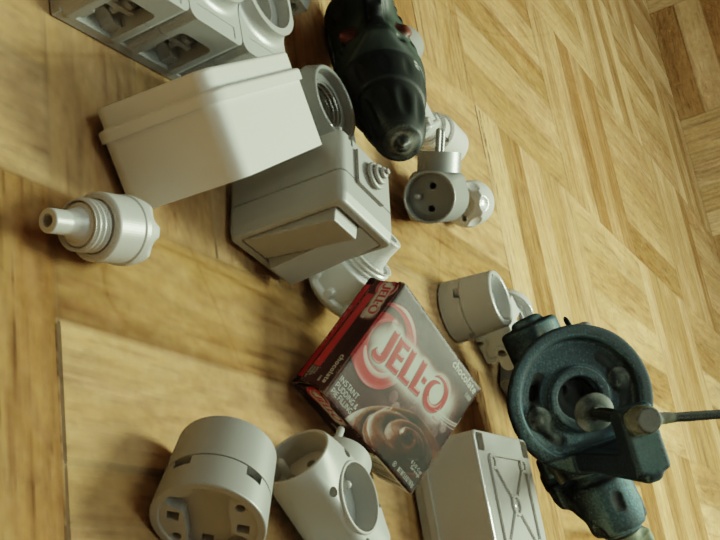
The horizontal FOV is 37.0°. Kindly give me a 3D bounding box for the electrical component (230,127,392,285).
[{"bbox_3d":[-0.024,-0.037,0.654,0.062,0.096,0.061,41,39,-49],"label":"electrical component"}]

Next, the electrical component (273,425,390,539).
[{"bbox_3d":[-0.015,0.123,0.623,0.077,0.044,0.079,60,26,-23],"label":"electrical component"}]

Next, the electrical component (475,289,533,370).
[{"bbox_3d":[0.131,0.049,0.980,0.066,0.048,0.055,62,34,-19],"label":"electrical component"}]

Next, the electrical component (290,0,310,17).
[{"bbox_3d":[-0.059,-0.214,0.770,0.066,0.048,0.055,49,40,-40],"label":"electrical component"}]

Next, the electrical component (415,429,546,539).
[{"bbox_3d":[0.090,0.178,0.789,0.109,0.056,0.108,24,52,-58],"label":"electrical component"}]

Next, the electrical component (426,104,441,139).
[{"bbox_3d":[0.036,-0.136,0.915,0.062,0.048,0.048,62,25,-3],"label":"electrical component"}]

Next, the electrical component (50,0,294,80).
[{"bbox_3d":[-0.105,-0.167,0.619,0.150,0.062,0.089,21,54,-59],"label":"electrical component"}]

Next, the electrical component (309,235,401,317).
[{"bbox_3d":[0.000,0.000,0.712,0.048,0.062,0.048,39,17,-15],"label":"electrical component"}]

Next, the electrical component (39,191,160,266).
[{"bbox_3d":[-0.125,-0.020,0.507,0.061,0.035,0.035,7,67,-61],"label":"electrical component"}]

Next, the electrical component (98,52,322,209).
[{"bbox_3d":[-0.080,-0.077,0.589,0.113,0.078,0.057,-38,110,-64],"label":"electrical component"}]

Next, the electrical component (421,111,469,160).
[{"bbox_3d":[0.068,-0.123,0.974,0.078,0.040,0.040,35,43,-53],"label":"electrical component"}]

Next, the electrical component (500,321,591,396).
[{"bbox_3d":[0.179,0.094,0.992,0.050,0.089,0.055,54,29,-33],"label":"electrical component"}]

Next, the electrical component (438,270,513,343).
[{"bbox_3d":[0.100,0.030,0.925,0.055,0.047,0.055,44,36,-45],"label":"electrical component"}]

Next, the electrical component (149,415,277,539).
[{"bbox_3d":[-0.068,0.103,0.516,0.055,0.055,0.047,57,24,-29],"label":"electrical component"}]

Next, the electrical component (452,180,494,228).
[{"bbox_3d":[0.105,-0.063,1.007,0.062,0.043,0.043,-20,91,-67],"label":"electrical component"}]

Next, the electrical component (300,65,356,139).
[{"bbox_3d":[-0.040,-0.102,0.714,0.058,0.057,0.078,57,28,-28],"label":"electrical component"}]

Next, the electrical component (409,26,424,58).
[{"bbox_3d":[0.029,-0.188,0.940,0.040,0.040,0.078,64,26,-15],"label":"electrical component"}]

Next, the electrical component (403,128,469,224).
[{"bbox_3d":[0.066,-0.079,0.905,0.077,0.043,0.079,-14,108,-75],"label":"electrical component"}]
